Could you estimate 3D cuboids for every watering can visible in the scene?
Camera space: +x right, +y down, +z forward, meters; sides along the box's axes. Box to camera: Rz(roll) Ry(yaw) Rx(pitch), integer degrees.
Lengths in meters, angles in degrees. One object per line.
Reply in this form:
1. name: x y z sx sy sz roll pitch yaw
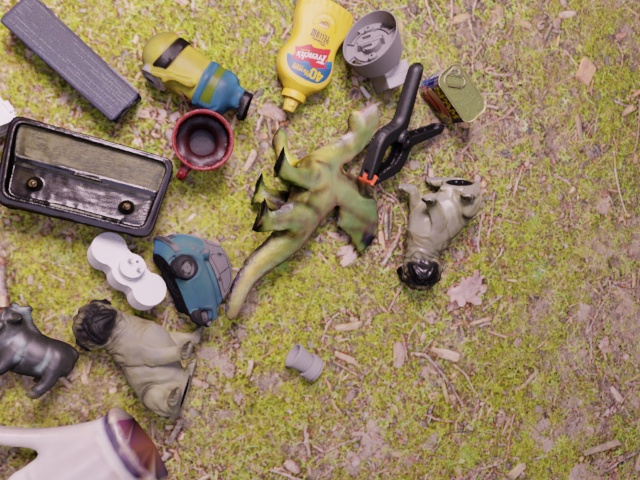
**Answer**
1. watering can: -0.383 0.341 0.788 0.226 0.104 0.344 -33 103 -12

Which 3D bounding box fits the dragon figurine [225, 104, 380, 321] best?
1. dragon figurine: 0.003 -0.044 0.871 0.241 0.123 0.410 18 90 -25
